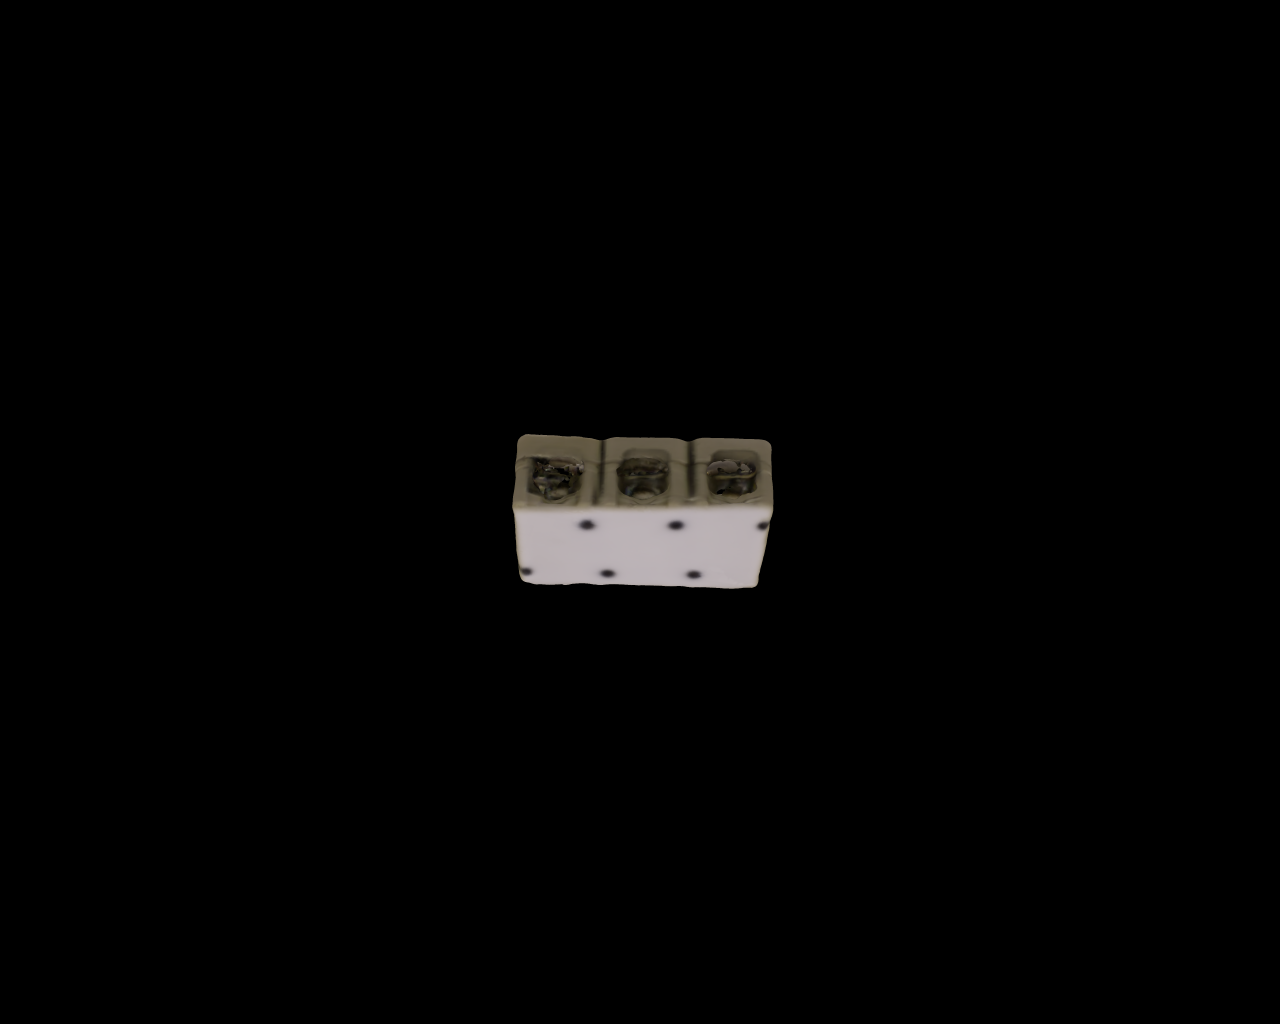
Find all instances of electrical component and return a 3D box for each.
[{"bbox_3d":[0.001,-0.003,0.650,0.150,0.062,0.089,2,-35,-2],"label":"electrical component"}]
